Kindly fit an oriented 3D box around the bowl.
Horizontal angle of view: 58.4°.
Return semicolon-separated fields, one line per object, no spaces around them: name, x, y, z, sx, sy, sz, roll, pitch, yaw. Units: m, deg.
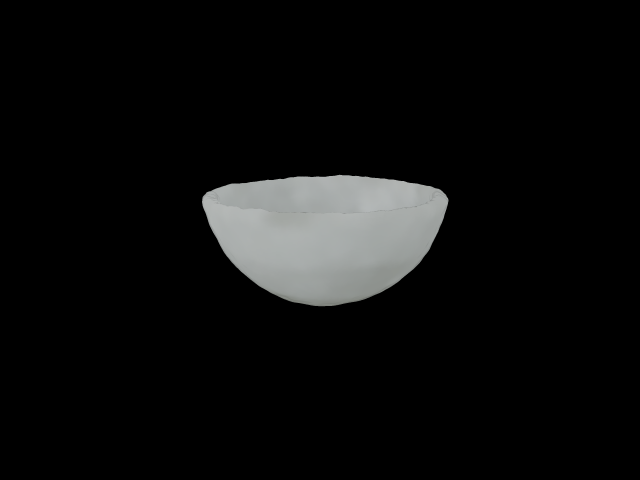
bowl;0.004;0.001;0.400;0.167;0.075;0.167;0;14;0
